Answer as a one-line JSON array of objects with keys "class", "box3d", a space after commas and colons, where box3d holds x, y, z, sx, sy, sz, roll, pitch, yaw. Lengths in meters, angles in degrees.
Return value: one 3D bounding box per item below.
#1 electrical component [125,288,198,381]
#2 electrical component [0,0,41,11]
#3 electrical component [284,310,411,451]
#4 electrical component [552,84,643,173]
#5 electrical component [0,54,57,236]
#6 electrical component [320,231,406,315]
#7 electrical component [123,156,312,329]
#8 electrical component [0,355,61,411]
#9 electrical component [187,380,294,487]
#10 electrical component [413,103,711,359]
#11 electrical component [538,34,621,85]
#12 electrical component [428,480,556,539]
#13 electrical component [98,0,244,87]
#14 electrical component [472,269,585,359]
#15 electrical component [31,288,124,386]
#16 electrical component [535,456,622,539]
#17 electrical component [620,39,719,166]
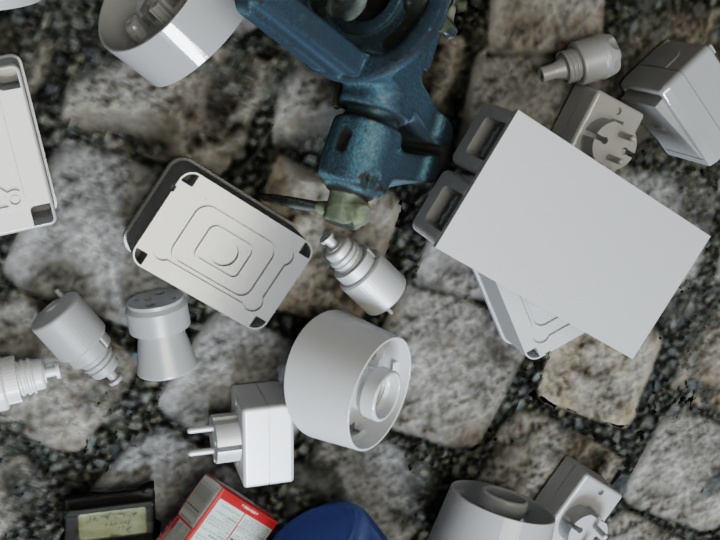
[{"class": "electrical component", "box3d": [-0.143, 0.046, 0.775, 0.045, 0.045, 0.055, -12, 110, -15]}, {"class": "electrical component", "box3d": [-0.241, -0.179, 0.639, 0.108, 0.108, 0.060, -6, 115, -17]}, {"class": "electrical component", "box3d": [-0.006, 0.085, 0.812, 0.099, 0.064, 0.099, -38, 136, -47]}, {"class": "electrical component", "box3d": [0.185, -0.098, 0.820, 0.047, 0.077, 0.065, 23, 99, -23]}, {"class": "electrical component", "box3d": [-0.261, -0.074, 0.691, 0.109, 0.056, 0.108, -14, 111, -14]}, {"class": "electrical component", "box3d": [0.000, 0.000, 0.810, 0.040, 0.040, 0.078, -46, 115, 0]}, {"class": "electrical component", "box3d": [-0.101, -0.020, 0.761, 0.113, 0.057, 0.078, 32, 95, -24]}, {"class": "electrical component", "box3d": [-0.250, 0.078, 0.753, 0.078, 0.040, 0.040, -11, 110, -15]}, {"class": "electrical component", "box3d": [-0.093, 0.126, 0.816, 0.077, 0.047, 0.065, -5, 108, -17]}, {"class": "electrical component", "box3d": [0.143, -0.028, 0.773, 0.186, 0.060, 0.105, 28, 97, -24]}, {"class": "electrical component", "box3d": [0.166, -0.157, 0.819, 0.061, 0.035, 0.035, -18, 112, -9]}, {"class": "electrical component", "box3d": [0.110, 0.214, 0.887, 0.099, 0.099, 0.064, 14, 96, -22]}, {"class": "electrical component", "box3d": [-0.119, -0.168, 0.688, 0.099, 0.099, 0.064, -46, 121, 0]}, {"class": "electrical component", "box3d": [0.135, 0.002, 0.847, 0.078, 0.057, 0.113, -28, 113, -8]}, {"class": "electrical component", "box3d": [-0.197, 0.051, 0.761, 0.040, 0.040, 0.078, -38, 114, -4]}, {"class": "electrical component", "box3d": [0.187, 0.218, 0.923, 0.047, 0.076, 0.083, 33, 95, -24]}, {"class": "electrical component", "box3d": [0.258, -0.124, 0.844, 0.061, 0.062, 0.096, -43, 114, -3]}]
